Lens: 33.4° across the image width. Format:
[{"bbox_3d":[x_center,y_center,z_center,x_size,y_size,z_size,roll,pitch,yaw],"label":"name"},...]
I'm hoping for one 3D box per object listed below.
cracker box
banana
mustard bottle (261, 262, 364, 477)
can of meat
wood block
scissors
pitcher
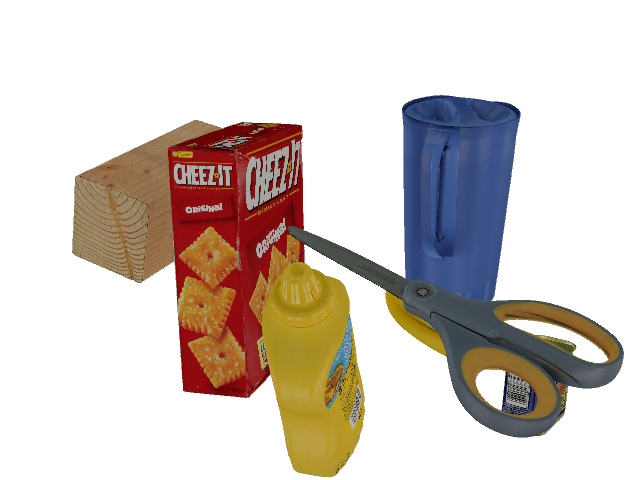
[{"bbox_3d":[-0.066,0.011,0.952,0.072,0.214,0.164,4,14,17],"label":"cracker box"},{"bbox_3d":[0.120,0.084,1.029,0.069,0.037,0.198,1,18,-45],"label":"banana"},{"bbox_3d":[-0.005,0.080,0.743,0.058,0.096,0.191,7,-38,13],"label":"mustard bottle"},{"bbox_3d":[0.240,0.160,1.183,0.058,0.084,0.101,12,16,30],"label":"can of meat"},{"bbox_3d":[-0.157,-0.047,1.119,0.090,0.091,0.205,22,30,20],"label":"wood block"},{"bbox_3d":[0.053,0.045,0.556,0.202,0.016,0.096,16,42,20],"label":"scissors"},{"bbox_3d":[0.153,-0.039,1.242,0.149,0.243,0.145,-9,24,-20],"label":"pitcher"}]
